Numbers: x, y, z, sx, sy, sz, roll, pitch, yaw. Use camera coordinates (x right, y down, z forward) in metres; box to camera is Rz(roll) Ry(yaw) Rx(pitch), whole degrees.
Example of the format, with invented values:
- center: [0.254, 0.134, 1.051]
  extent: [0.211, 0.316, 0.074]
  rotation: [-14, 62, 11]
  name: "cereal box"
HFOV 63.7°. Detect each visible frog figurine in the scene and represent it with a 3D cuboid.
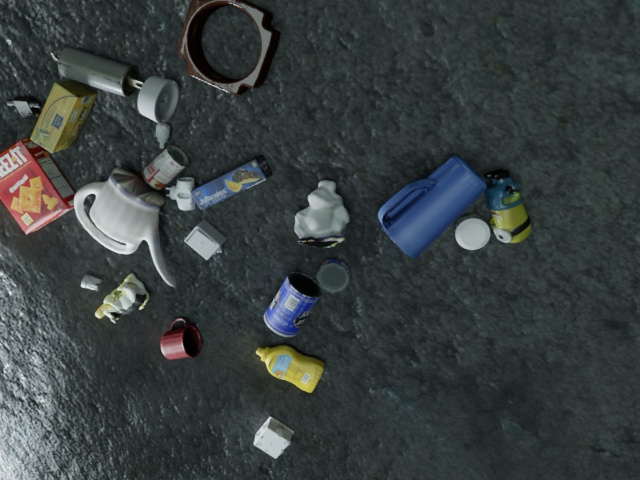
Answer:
- center: [0.004, -0.065, 1.284]
  extent: [0.137, 0.121, 0.162]
  rotation: [-7, 72, 20]
  name: "frog figurine"

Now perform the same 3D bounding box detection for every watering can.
- center: [-0.480, -0.046, 1.351]
  extent: [0.347, 0.105, 0.221]
  rotation: [36, 111, -3]
  name: "watering can"
